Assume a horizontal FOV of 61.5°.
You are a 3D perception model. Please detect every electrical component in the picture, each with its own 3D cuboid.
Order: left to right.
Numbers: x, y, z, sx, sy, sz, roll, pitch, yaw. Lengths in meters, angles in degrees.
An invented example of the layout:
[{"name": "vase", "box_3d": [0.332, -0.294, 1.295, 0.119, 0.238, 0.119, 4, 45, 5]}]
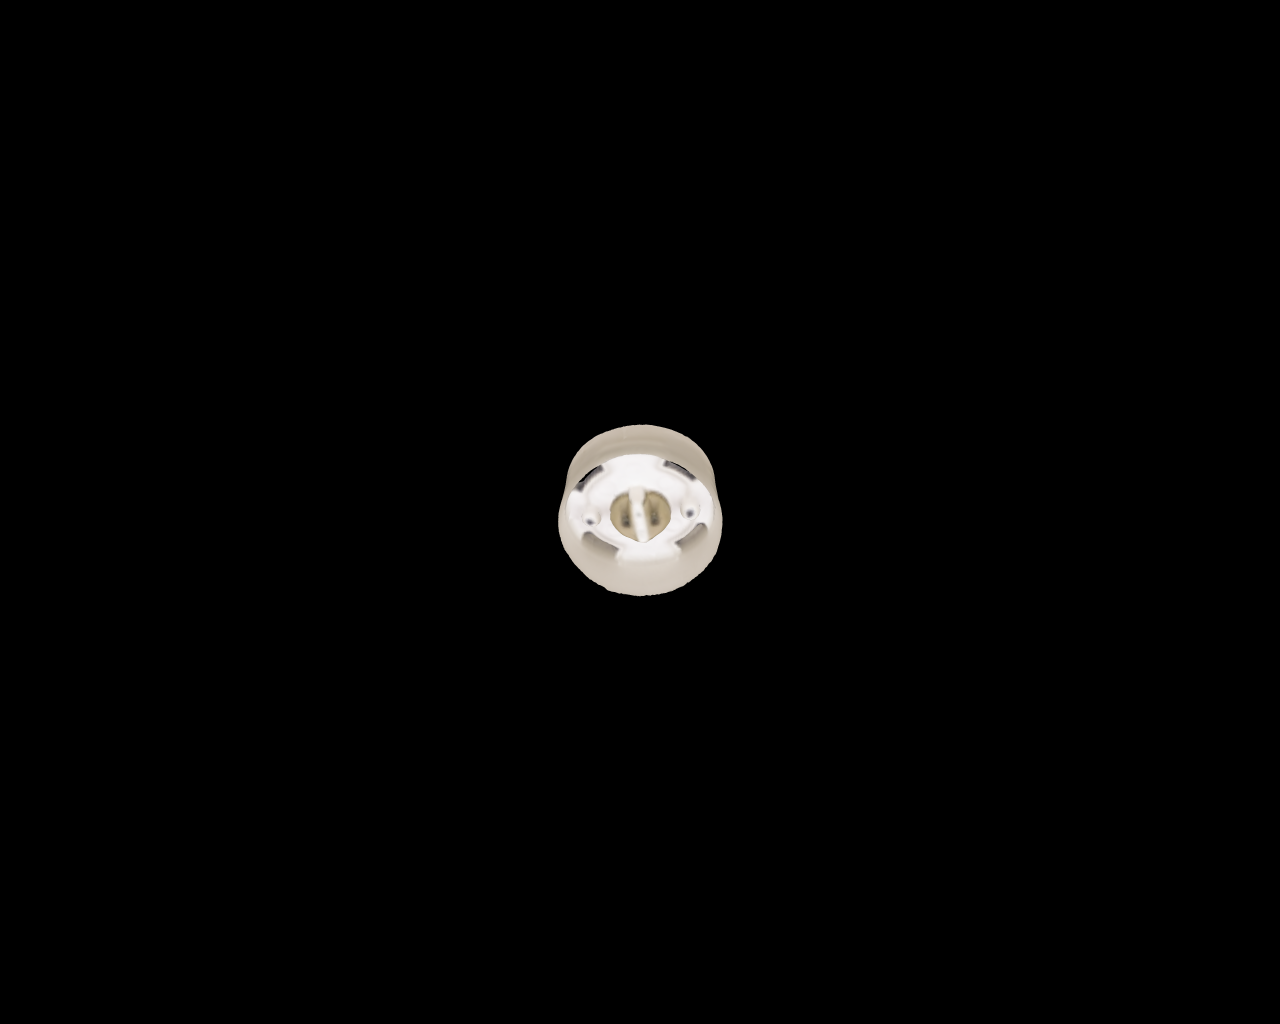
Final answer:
[{"name": "electrical component", "box_3d": [0.001, -0.003, 0.650, 0.099, 0.099, 0.064, 0, 45, 0]}]
